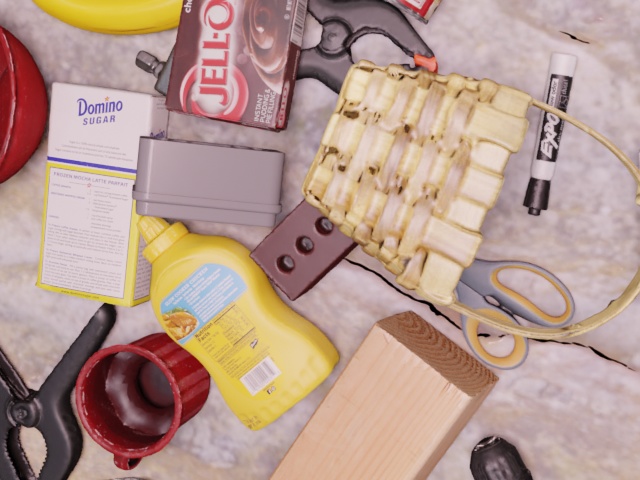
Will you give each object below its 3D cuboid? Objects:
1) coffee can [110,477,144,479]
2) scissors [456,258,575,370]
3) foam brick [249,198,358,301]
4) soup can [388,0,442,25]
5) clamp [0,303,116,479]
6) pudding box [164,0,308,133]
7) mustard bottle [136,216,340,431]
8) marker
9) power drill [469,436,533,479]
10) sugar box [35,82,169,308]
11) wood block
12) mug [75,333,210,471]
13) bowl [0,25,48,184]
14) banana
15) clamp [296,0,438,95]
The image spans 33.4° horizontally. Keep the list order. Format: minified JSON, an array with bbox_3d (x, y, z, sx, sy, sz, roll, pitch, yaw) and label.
[{"bbox_3d":[-0.181,0.286,0.905,0.103,0.102,0.140,-9,94,18],"label":"coffee can"},{"bbox_3d":[0.097,0.031,0.832,0.202,0.016,0.096,23,103,13],"label":"scissors"},{"bbox_3d":[-0.006,0.001,0.840,0.053,0.051,0.078,46,107,6],"label":"foam brick"},{"bbox_3d":[0.079,-0.218,0.777,0.068,0.068,0.102,37,105,9],"label":"soup can"},{"bbox_3d":[-0.246,0.143,0.940,0.165,0.036,0.210,-4,98,16],"label":"clamp"},{"bbox_3d":[-0.061,-0.143,0.797,0.090,0.039,0.113,11,92,14],"label":"pudding box"},{"bbox_3d":[-0.079,0.054,0.857,0.096,0.058,0.191,-40,91,23],"label":"mustard bottle"},{"bbox_3d":[0.170,-0.078,0.793,0.020,0.020,0.121,12,101,15],"label":"marker"},{"bbox_3d":[0.105,0.264,0.803,0.187,0.057,0.184,-25,89,-9],"label":"power drill"},{"bbox_3d":[-0.181,-0.039,0.892,0.093,0.048,0.176,10,97,15],"label":"sugar box"},{"bbox_3d":[0.035,0.165,0.824,0.091,0.090,0.206,38,106,17],"label":"wood block"},{"bbox_3d":[-0.144,0.135,0.884,0.093,0.081,0.117,15,101,14],"label":"mug"},{"bbox_3d":[-0.275,-0.109,0.886,0.162,0.055,0.162,-1,89,43],"label":"bowl"},{"bbox_3d":[-0.155,-0.200,0.869,0.198,0.037,0.069,-5,77,16],"label":"banana"},{"bbox_3d":[0.009,-0.163,0.820,0.171,0.039,0.120,7,98,7],"label":"clamp"}]
